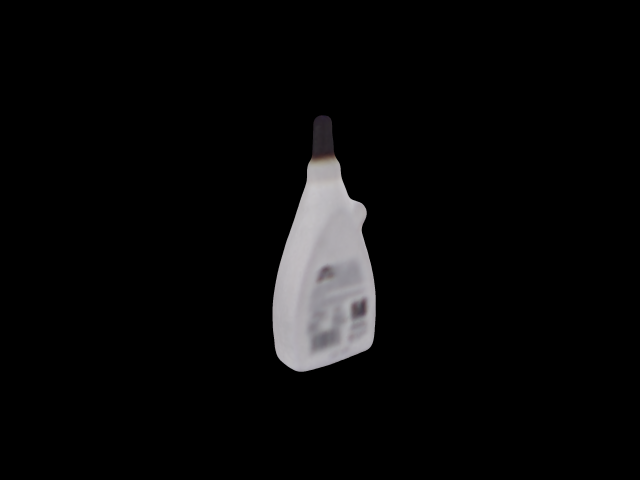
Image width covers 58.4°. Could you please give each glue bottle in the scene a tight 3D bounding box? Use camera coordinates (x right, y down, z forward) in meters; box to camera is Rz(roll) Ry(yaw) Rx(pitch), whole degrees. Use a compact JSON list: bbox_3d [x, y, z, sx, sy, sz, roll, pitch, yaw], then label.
[{"bbox_3d":[0.004,0.001,0.400,0.078,0.173,0.037,-11,19,-34],"label":"glue bottle"}]
